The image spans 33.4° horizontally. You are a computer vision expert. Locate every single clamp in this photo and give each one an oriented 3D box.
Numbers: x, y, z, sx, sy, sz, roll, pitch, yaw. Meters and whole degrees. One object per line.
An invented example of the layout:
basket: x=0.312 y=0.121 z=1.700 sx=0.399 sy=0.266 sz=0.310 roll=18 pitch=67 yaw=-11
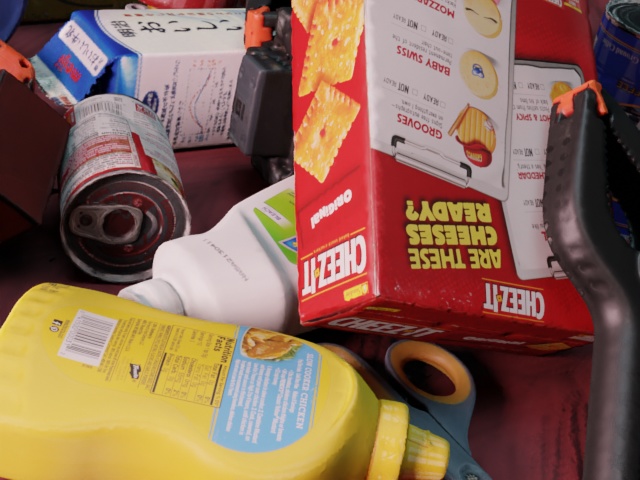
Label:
clamp: x=-0.002 y=-0.171 z=0.749 sx=0.120 sy=0.039 sz=0.171 roll=25 pitch=34 yaw=37
clamp: x=0.152 y=0.027 z=0.516 sx=0.164 sy=0.036 sz=0.210 roll=-21 pitch=88 yaw=-39

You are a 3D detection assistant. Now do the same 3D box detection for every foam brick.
foam brick: x=-0.173 y=-0.040 z=0.561 sx=0.051 sy=0.053 sz=0.078 roll=42 pitch=36 yaw=-35

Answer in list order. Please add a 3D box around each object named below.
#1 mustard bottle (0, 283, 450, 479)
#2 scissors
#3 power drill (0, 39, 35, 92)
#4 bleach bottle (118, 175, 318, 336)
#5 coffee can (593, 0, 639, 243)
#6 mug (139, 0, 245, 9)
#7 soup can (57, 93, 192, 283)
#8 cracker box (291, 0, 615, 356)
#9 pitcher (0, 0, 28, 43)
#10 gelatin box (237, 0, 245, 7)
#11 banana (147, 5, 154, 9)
mustard bottle: x=-0.040 y=0.073 z=0.449 sx=0.191 sy=0.058 sz=0.096 roll=12 pitch=29 yaw=-1
scissors: x=0.075 y=0.101 z=0.488 sx=0.202 sy=0.016 sz=0.096 roll=34 pitch=36 yaw=33
power drill: x=-0.273 y=-0.087 z=0.612 sx=0.184 sy=0.057 sz=0.187 roll=36 pitch=36 yaw=9
bleach bottle: x=-0.004 y=0.001 z=0.586 sx=0.250 sy=0.068 sz=0.103 roll=-20 pitch=43 yaw=-40
coffee can: x=0.223 y=-0.081 z=0.731 sx=0.102 sy=0.140 sz=0.103 roll=9 pitch=30 yaw=-6
mug: x=-0.082 y=-0.203 z=0.783 sx=0.117 sy=0.081 sz=0.093 roll=14 pitch=15 yaw=-25
soup can: x=-0.112 y=-0.032 z=0.593 sx=0.068 sy=0.068 sz=0.102 roll=2 pitch=31 yaw=-18
cracker box: x=0.068 y=-0.055 z=0.554 sx=0.163 sy=0.072 sz=0.213 roll=10 pitch=69 yaw=-32
pitcher: x=-0.336 y=-0.217 z=0.771 sx=0.243 sy=0.145 sz=0.149 roll=31 pitch=69 yaw=24
gelatin box: x=-0.081 y=-0.192 z=0.874 sx=0.089 sy=0.073 sz=0.030 roll=-14 pitch=40 yaw=-40
banana: x=-0.071 y=-0.215 z=0.958 sx=0.070 sy=0.037 sz=0.197 roll=15 pitch=28 yaw=26
